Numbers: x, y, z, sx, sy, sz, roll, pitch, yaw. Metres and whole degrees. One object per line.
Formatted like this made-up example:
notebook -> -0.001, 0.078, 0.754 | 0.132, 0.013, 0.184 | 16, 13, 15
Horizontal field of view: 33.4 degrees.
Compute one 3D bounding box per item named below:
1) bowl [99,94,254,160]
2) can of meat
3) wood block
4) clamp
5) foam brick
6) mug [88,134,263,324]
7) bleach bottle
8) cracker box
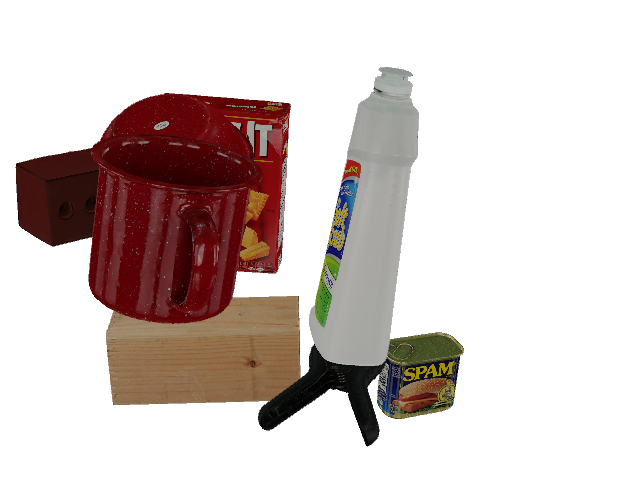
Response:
bowl -> -0.146, -0.090, 1.010 | 0.162, 0.055, 0.162 | -3, 45, 3
can of meat -> 0.121, 0.168, 1.324 | 0.102, 0.084, 0.057 | -6, 27, -21
wood block -> -0.126, 0.122, 1.186 | 0.206, 0.091, 0.090 | -1, 23, -1
clamp -> 0.027, 0.137, 1.057 | 0.120, 0.039, 0.171 | 16, 46, 23
foam brick -> -0.184, -0.035, 0.809 | 0.078, 0.053, 0.051 | -17, 31, -36
mug -> -0.078, -0.002, 0.578 | 0.093, 0.081, 0.117 | 0, 22, -27
bleach bottle -> 0.042, -0.024, 0.914 | 0.068, 0.251, 0.102 | 5, 21, -9
cracker box -> -0.127, -0.069, 1.349 | 0.164, 0.214, 0.072 | 5, 22, 2
